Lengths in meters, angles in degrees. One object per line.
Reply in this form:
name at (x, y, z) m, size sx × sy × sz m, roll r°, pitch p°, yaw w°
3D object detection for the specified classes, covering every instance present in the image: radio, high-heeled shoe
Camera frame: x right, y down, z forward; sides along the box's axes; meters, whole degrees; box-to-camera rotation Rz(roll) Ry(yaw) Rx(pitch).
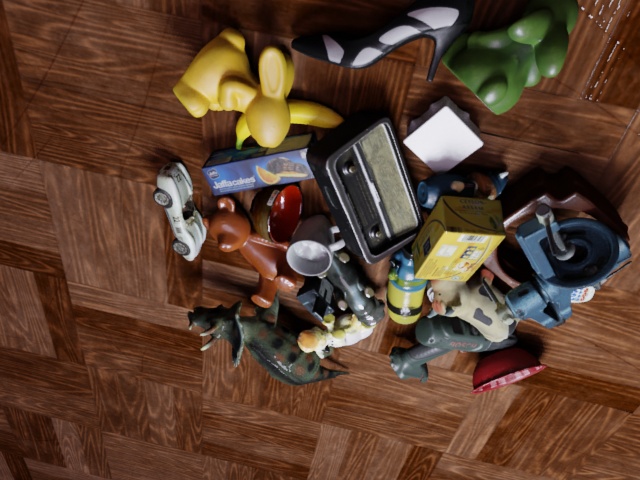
radio at (0.078, -0.081, 0.884) m, size 0.131 × 0.073 × 0.229 m, roll -34°, pitch 122°, yaw -14°
high-heeled shoe at (0.082, -0.308, 0.749) m, size 0.249 × 0.086 × 0.145 m, roll 15°, pitch 108°, yaw 12°

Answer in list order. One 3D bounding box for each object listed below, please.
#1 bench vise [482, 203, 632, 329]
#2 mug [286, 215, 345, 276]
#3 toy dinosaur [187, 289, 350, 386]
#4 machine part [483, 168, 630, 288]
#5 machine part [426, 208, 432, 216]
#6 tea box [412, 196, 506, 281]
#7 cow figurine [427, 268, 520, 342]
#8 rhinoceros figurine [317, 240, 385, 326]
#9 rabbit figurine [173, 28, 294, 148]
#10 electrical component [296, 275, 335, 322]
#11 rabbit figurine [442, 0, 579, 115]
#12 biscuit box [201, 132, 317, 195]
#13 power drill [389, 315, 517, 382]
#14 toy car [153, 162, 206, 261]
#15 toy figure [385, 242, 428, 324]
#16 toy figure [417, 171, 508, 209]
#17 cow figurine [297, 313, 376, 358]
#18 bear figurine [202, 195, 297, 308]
bench vise at (0.341, 0.033, 0.800) m, size 0.224 × 0.129 × 0.240 m, roll -26°, pitch 136°, yaw 21°
mug at (-0.002, -0.003, 0.982) m, size 0.110 × 0.107 × 0.080 m, roll -23°, pitch 120°, yaw 24°
toy dinosaur at (-0.081, 0.234, 1.137) m, size 0.404 × 0.192 × 0.131 m, roll 38°, pitch 129°, yaw -16°
machine part at (0.384, -0.008, 0.904) m, size 0.201 × 0.087 × 0.201 m, roll 35°, pitch 128°, yaw -17°
machine part at (0.219, -0.032, 0.946) m, size 0.084 × 0.039 × 0.138 m, roll -1°, pitch 130°, yaw 38°
tea box at (0.217, 0.002, 0.863) m, size 0.098 × 0.068 × 0.169 m, roll 5°, pitch 153°, yaw -7°
cow figurine at (0.280, 0.118, 0.992) m, size 0.195 × 0.127 × 0.085 m, roll 38°, pitch 157°, yaw -16°
rhinoceros figurine at (0.059, 0.091, 1.046) m, size 0.073 × 0.112 × 0.190 m, roll -36°, pitch 102°, yaw 3°
rabbit figurine at (-0.107, -0.225, 0.824) m, size 0.162 × 0.122 × 0.173 m, roll -43°, pitch 90°, yaw 13°
electrical component at (-0.006, 0.120, 1.074) m, size 0.048 × 0.119 × 0.074 m, roll -28°, pitch 120°, yaw 30°
rabbit figurine at (0.261, -0.261, 0.704) m, size 0.121 × 0.159 × 0.170 m, roll 41°, pitch 111°, yaw -8°
biscuit box at (-0.100, -0.130, 0.933) m, size 0.203 × 0.059 × 0.062 m, roll -7°, pitch 126°, yaw 19°
power drill at (0.261, 0.225, 1.105) m, size 0.232 × 0.086 × 0.207 m, roll 16°, pitch 145°, yaw -32°
toy car at (-0.262, -0.051, 1.024) m, size 0.056 × 0.073 × 0.201 m, roll 0°, pitch 128°, yaw 14°
toy figure at (0.165, 0.081, 1.023) m, size 0.082 × 0.089 × 0.180 m, roll 13°, pitch 133°, yaw 9°
toy figure at (0.234, -0.081, 0.863) m, size 0.154 × 0.064 × 0.057 m, roll -7°, pitch 113°, yaw -14°
cow figurine at (0.031, 0.195, 1.122) m, size 0.167 × 0.068 × 0.098 m, roll -18°, pitch 150°, yaw -13°
bear figurine at (-0.137, 0.018, 1.019) m, size 0.195 × 0.132 × 0.120 m, roll 35°, pitch 133°, yaw -23°
